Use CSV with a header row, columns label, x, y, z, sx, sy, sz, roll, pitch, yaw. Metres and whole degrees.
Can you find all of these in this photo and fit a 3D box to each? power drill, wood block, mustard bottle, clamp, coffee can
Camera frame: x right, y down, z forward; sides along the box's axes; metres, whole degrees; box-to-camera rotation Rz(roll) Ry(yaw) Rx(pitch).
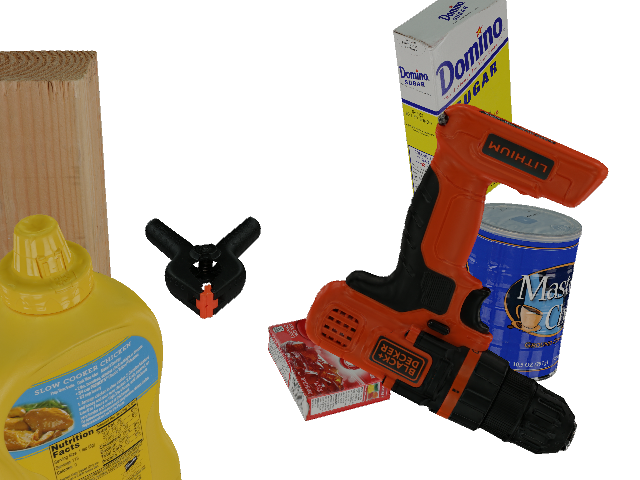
label,x,y,z,sx,sy,sz,roll,pitch,yaw
power drill,0.103,0.023,0.665,0.184,0.188,0.057,26,11,7
wood block,-0.189,-0.014,0.698,0.090,0.206,0.090,-1,22,-5
mustard bottle,-0.118,0.072,0.502,0.096,0.192,0.058,-26,42,-31
clamp,-0.107,0.020,1.073,0.120,0.039,0.171,-11,33,-11
coffee can,0.179,0.046,0.988,0.103,0.140,0.103,5,17,-2

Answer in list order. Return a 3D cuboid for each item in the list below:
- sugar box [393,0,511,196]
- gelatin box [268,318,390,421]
label,x,y,z,sx,sy,sz,roll,pitch,yaw
sugar box,0.112,-0.109,0.863,0.048,0.176,0.093,30,56,36
gelatin box,0.006,0.097,0.852,0.073,0.030,0.089,-11,39,-19
